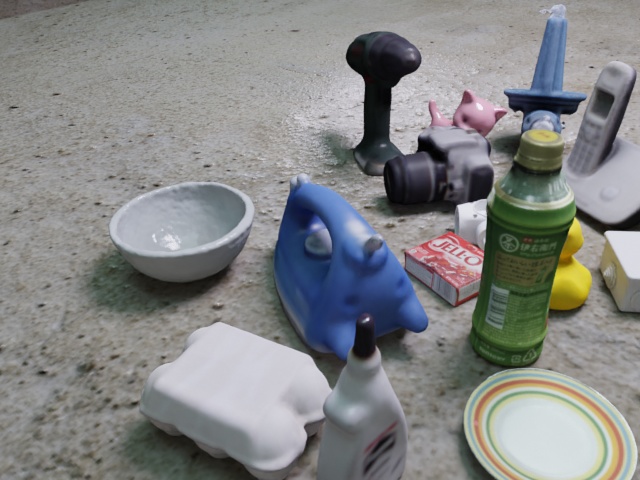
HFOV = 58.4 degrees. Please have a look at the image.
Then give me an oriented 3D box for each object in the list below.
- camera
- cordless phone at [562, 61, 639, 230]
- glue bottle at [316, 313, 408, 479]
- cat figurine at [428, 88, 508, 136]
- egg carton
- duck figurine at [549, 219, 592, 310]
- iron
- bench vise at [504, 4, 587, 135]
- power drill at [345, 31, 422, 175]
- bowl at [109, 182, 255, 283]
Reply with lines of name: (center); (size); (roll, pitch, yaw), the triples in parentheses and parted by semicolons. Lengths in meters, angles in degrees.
camera: (0.156, -0.105, 0.793); (0.137, 0.101, 0.143); (-8, 34, -8)
cordless phone: (0.377, -0.119, 0.722); (0.094, 0.185, 0.147); (-13, 35, -15)
glue bottle: (0.030, 0.119, 0.394); (0.037, 0.173, 0.078); (24, 42, 35)
cat figurine: (0.220, -0.183, 0.892); (0.127, 0.118, 0.067); (26, 43, 36)
egg carton: (-0.068, 0.131, 0.477); (0.150, 0.069, 0.107); (15, 37, 24)
duck figurine: (0.255, 0.016, 0.615); (0.077, 0.086, 0.104); (2, 34, 8)
iron: (0.006, 0.002, 0.603); (0.119, 0.141, 0.257); (-17, 36, -20)
bench vise: (0.345, -0.219, 0.845); (0.121, 0.220, 0.207); (-2, 33, 2)
power drill: (0.095, -0.211, 0.859); (0.076, 0.209, 0.229); (-10, 34, -11)
bowl: (-0.157, 0.000, 0.679); (0.167, 0.075, 0.167); (-2, 33, 1)
